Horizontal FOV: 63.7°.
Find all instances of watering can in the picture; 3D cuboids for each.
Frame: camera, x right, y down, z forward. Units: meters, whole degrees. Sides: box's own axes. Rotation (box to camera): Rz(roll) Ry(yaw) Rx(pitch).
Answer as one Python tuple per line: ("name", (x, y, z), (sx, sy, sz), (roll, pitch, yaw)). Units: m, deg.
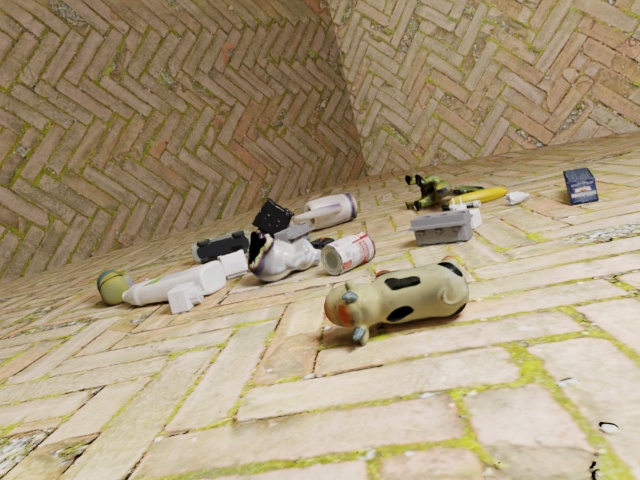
("watering can", (0.006, -0.092, 1.823), (0.225, 0.104, 0.346), (-15, -1, -14))

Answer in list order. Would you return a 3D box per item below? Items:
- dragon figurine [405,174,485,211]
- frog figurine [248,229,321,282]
("dragon figurine", (0.418, -0.165, 1.671), (0.243, 0.121, 0.412), (-7, 8, -14))
("frog figurine", (-0.080, 0.046, 1.181), (0.158, 0.124, 0.136), (23, -21, -28))
